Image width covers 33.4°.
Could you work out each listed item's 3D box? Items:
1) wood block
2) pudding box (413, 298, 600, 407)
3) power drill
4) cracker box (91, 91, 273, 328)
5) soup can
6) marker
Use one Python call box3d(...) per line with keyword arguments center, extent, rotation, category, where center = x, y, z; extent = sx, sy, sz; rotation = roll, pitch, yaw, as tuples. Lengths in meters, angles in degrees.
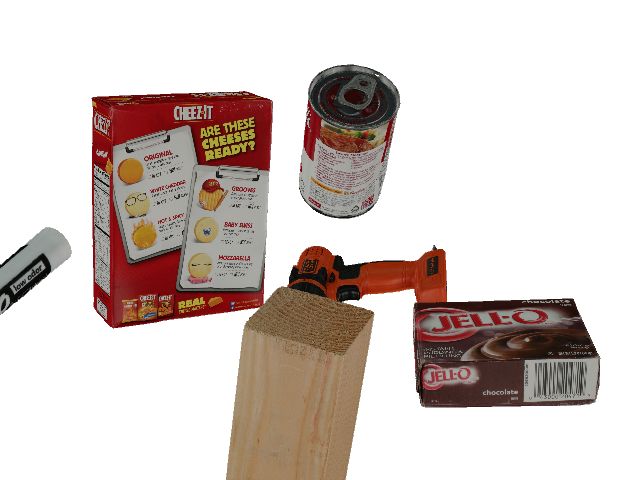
box3d(center=(-0.022, 0.157, 0.928), extent=(0.090, 0.206, 0.090), rotation=(15, 25, 14), category="wood block")
box3d(center=(0.118, 0.072, 0.700), extent=(0.113, 0.039, 0.090), rotation=(0, 22, 2), category="pudding box")
box3d(center=(0.052, 0.060, 1.229), extent=(0.188, 0.057, 0.184), rotation=(0, 28, 8), category="power drill")
box3d(center=(-0.136, -0.034, 1.036), extent=(0.163, 0.214, 0.072), rotation=(-6, 18, -29), category="cracker box")
box3d(center=(0.020, -0.074, 0.817), extent=(0.068, 0.068, 0.102), rotation=(0, -39, -7), category="soup can")
box3d(center=(-0.161, 0.034, 0.489), extent=(0.020, 0.020, 0.121), rotation=(0, 34, 39), category="marker")
